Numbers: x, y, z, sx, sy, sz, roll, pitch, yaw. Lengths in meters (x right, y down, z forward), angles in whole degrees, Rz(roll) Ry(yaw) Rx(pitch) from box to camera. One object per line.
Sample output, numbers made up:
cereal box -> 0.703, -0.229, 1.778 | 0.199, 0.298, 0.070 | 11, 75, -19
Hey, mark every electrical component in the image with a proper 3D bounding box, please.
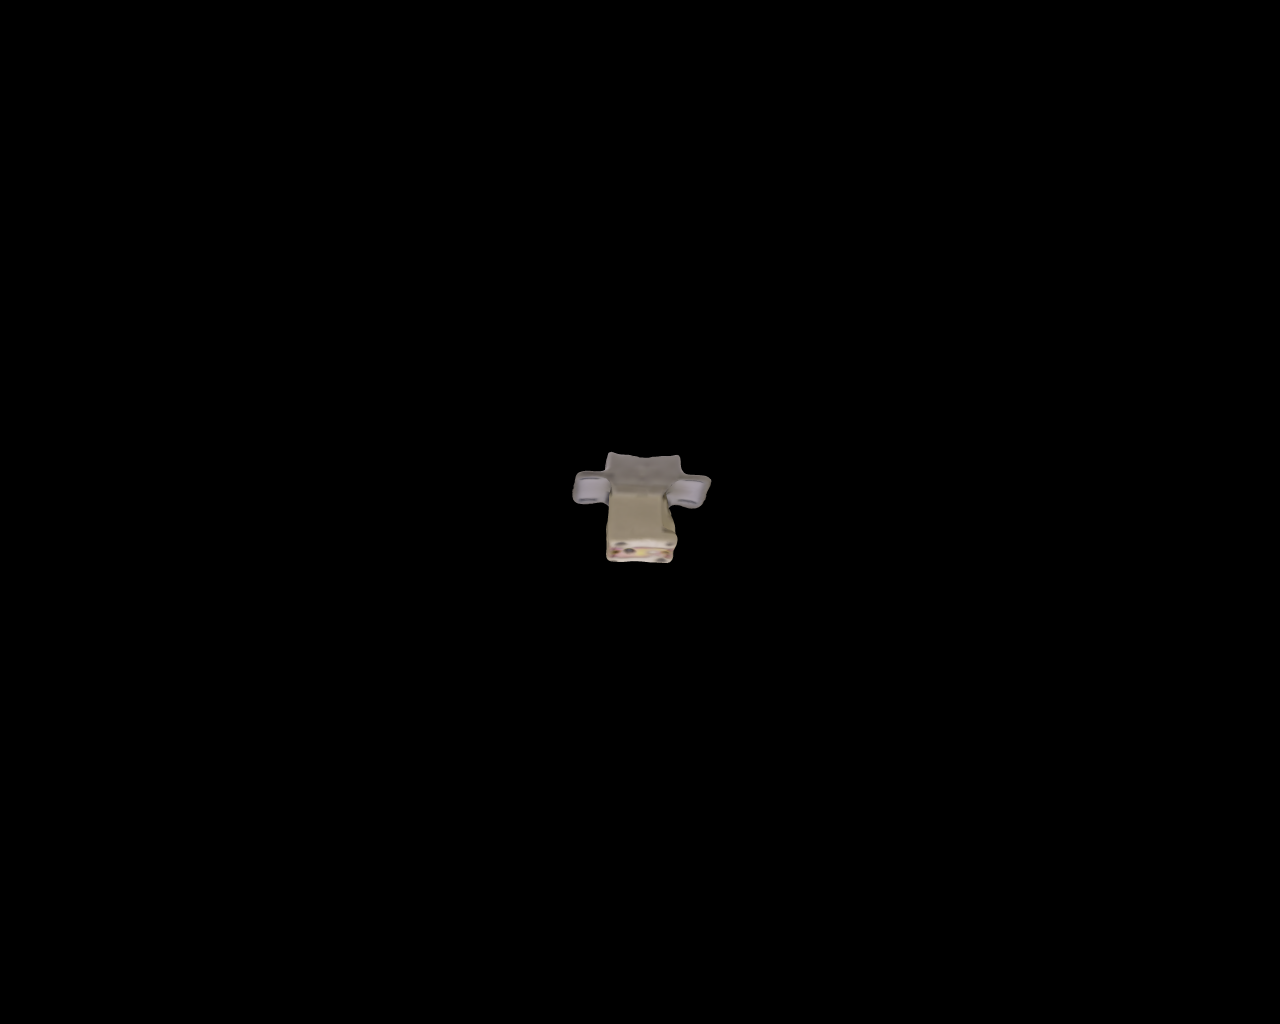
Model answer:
electrical component -> 0.001, -0.003, 0.650 | 0.081, 0.064, 0.042 | 2, -24, -5
